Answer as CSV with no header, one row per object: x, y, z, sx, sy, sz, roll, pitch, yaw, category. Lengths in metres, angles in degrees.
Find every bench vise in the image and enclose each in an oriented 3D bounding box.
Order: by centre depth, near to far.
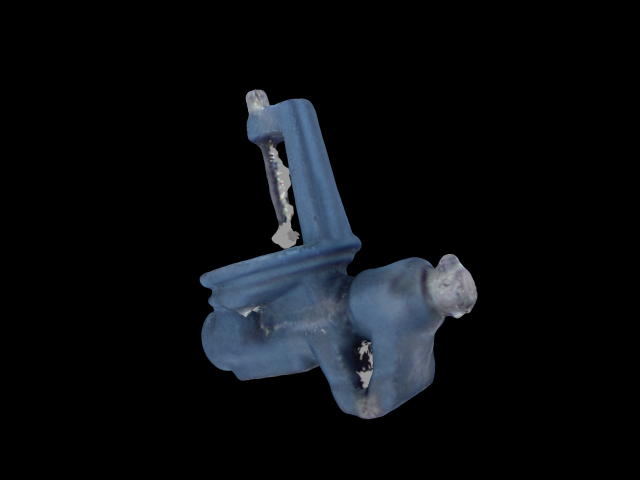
0.007,0.000,0.411,0.207,0.220,0.122,1,5,16,bench vise
